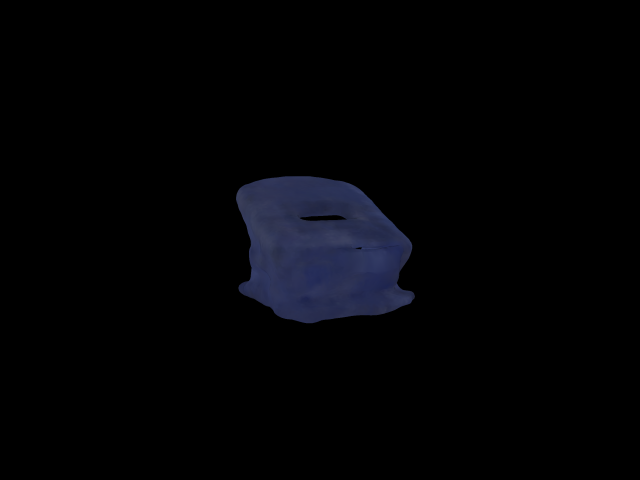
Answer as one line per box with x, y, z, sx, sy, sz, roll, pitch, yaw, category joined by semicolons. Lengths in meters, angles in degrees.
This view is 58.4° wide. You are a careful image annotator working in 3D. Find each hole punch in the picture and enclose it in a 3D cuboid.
0.004;0.001;0.400;0.109;0.091;0.100;-4;8;-27;hole punch
